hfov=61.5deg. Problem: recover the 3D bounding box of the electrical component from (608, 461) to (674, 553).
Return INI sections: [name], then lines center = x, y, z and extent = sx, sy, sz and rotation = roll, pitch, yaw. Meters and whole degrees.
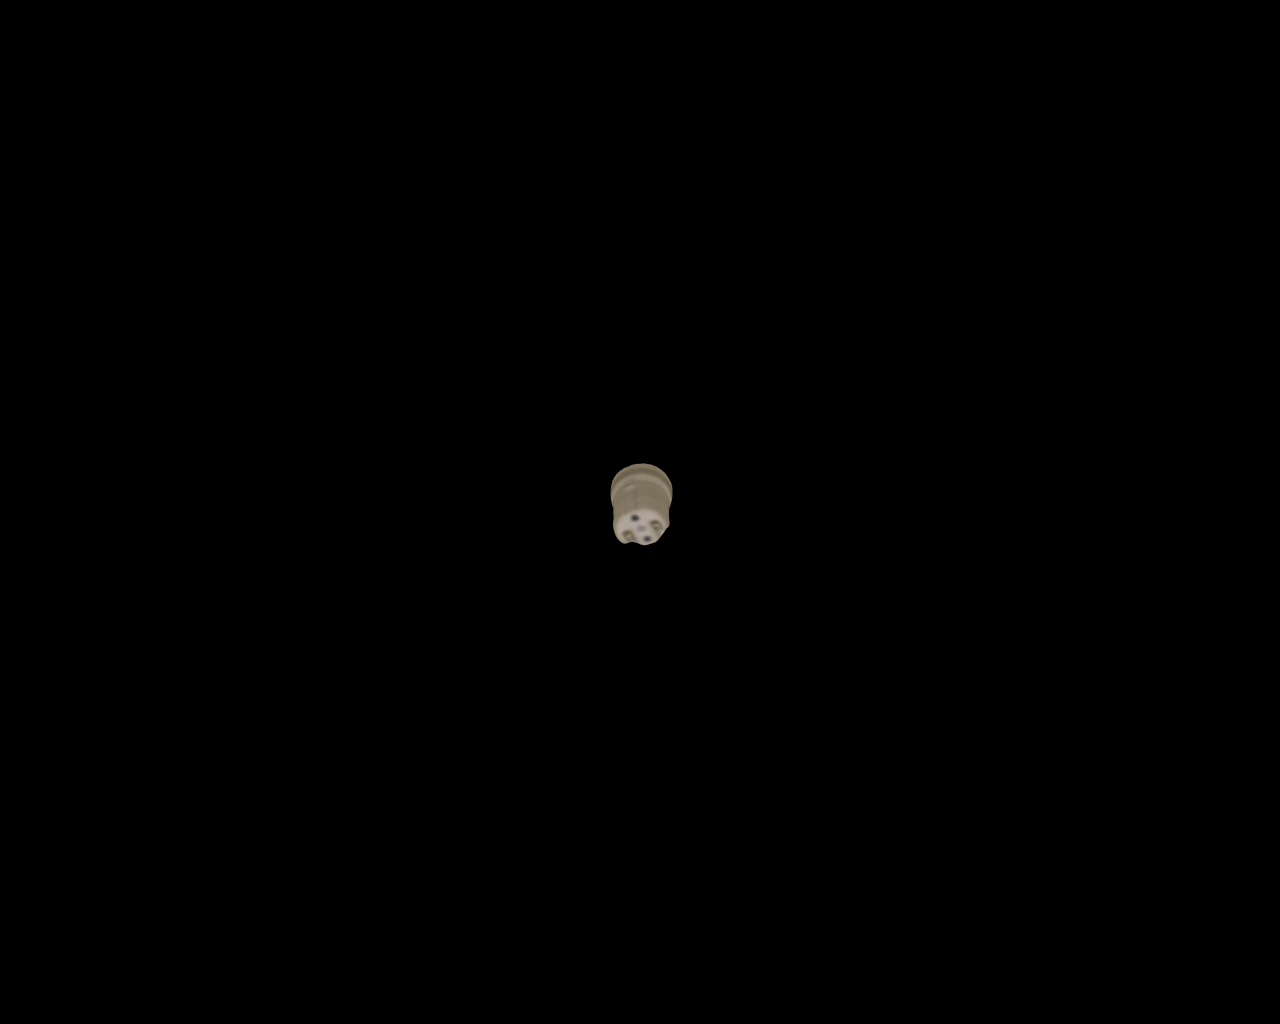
[electrical component]
center = 0.001, -0.003, 0.650
extent = 0.040, 0.040, 0.046
rotation = 0, 34, 0
